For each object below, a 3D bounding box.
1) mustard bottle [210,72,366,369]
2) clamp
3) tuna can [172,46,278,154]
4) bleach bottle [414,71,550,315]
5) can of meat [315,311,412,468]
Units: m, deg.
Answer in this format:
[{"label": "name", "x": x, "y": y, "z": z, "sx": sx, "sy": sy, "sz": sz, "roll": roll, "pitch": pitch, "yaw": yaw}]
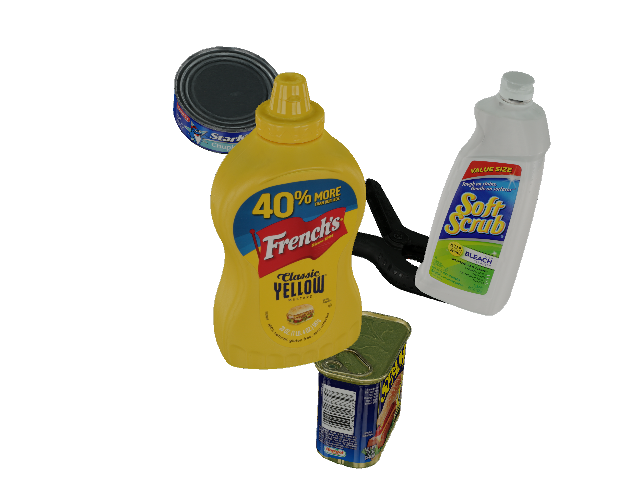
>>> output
[{"label": "mustard bottle", "x": -0.020, "y": -0.012, "z": 0.664, "sx": 0.096, "sy": 0.192, "sz": 0.058, "roll": -8, "pitch": 32, "yaw": -15}, {"label": "clamp", "x": 0.076, "y": 0.010, "z": 1.242, "sx": 0.164, "sy": 0.036, "sz": 0.210, "roll": -24, "pitch": 53, "yaw": -40}, {"label": "tuna can", "x": -0.074, "y": -0.110, "z": 0.845, "sx": 0.086, "sy": 0.086, "sz": 0.034, "roll": 0, "pitch": -32, "yaw": -11}, {"label": "bleach bottle", "x": 0.162, "y": -0.049, "z": 1.048, "sx": 0.103, "sy": 0.251, "sz": 0.068, "roll": 22, "pitch": 38, "yaw": 20}, {"label": "can of meat", "x": 0.033, "y": 0.117, "z": 0.843, "sx": 0.057, "sy": 0.084, "sz": 0.102, "roll": 11, "pitch": 26, "yaw": 16}]
